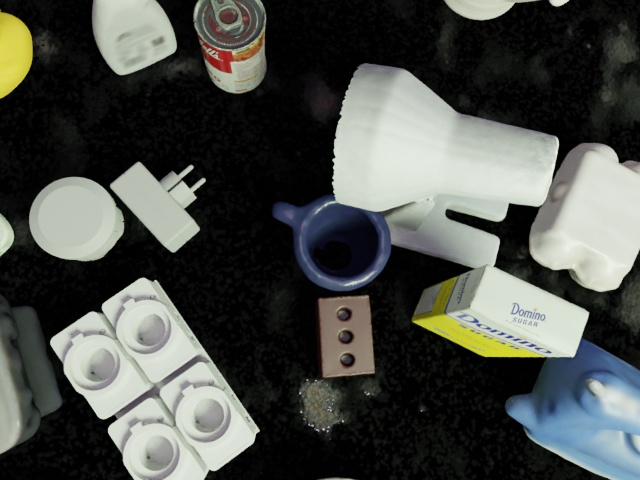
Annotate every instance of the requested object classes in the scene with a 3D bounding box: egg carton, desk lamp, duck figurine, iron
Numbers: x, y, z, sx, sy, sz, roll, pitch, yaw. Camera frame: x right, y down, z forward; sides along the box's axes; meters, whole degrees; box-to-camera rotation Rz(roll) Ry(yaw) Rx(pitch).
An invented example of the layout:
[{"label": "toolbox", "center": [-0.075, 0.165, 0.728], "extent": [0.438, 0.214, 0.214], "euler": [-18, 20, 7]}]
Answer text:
[{"label": "egg carton", "center": [0.288, -0.026, 0.606], "extent": [0.107, 0.069, 0.150], "euler": [27, 80, 0]}, {"label": "desk lamp", "center": [0.107, -0.060, 0.524], "extent": [0.203, 0.213, 0.118], "euler": [16, 80, -2]}, {"label": "duck figurine", "center": [-0.345, -0.197, 0.573], "extent": [0.077, 0.086, 0.105], "euler": [23, 80, 0]}, {"label": "iron", "center": [0.319, 0.182, 0.538], "extent": [0.258, 0.141, 0.119], "euler": [27, 80, 0]}]

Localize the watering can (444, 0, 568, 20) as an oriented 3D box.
[{"label": "watering can", "center": [0.199, -0.316, 0.583], "extent": [0.173, 0.194, 0.101], "euler": [36, 80, 2]}]

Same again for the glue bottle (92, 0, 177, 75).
[{"label": "glue bottle", "center": [-0.188, -0.220, 0.546], "extent": [0.078, 0.173, 0.037], "euler": [-27, 83, -8]}]

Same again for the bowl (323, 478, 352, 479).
[{"label": "bowl", "center": [0.013, 0.299, 0.528], "extent": [0.167, 0.074, 0.167], "euler": [1, 81, -5]}]

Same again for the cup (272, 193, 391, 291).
[{"label": "cup", "center": [0.005, 0.002, 0.565], "extent": [0.118, 0.095, 0.092], "euler": [26, 80, 0]}]

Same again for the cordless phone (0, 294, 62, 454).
[{"label": "cordless phone", "center": [-0.303, 0.113, 0.476], "extent": [0.094, 0.185, 0.147], "euler": [-24, 83, -8]}]
